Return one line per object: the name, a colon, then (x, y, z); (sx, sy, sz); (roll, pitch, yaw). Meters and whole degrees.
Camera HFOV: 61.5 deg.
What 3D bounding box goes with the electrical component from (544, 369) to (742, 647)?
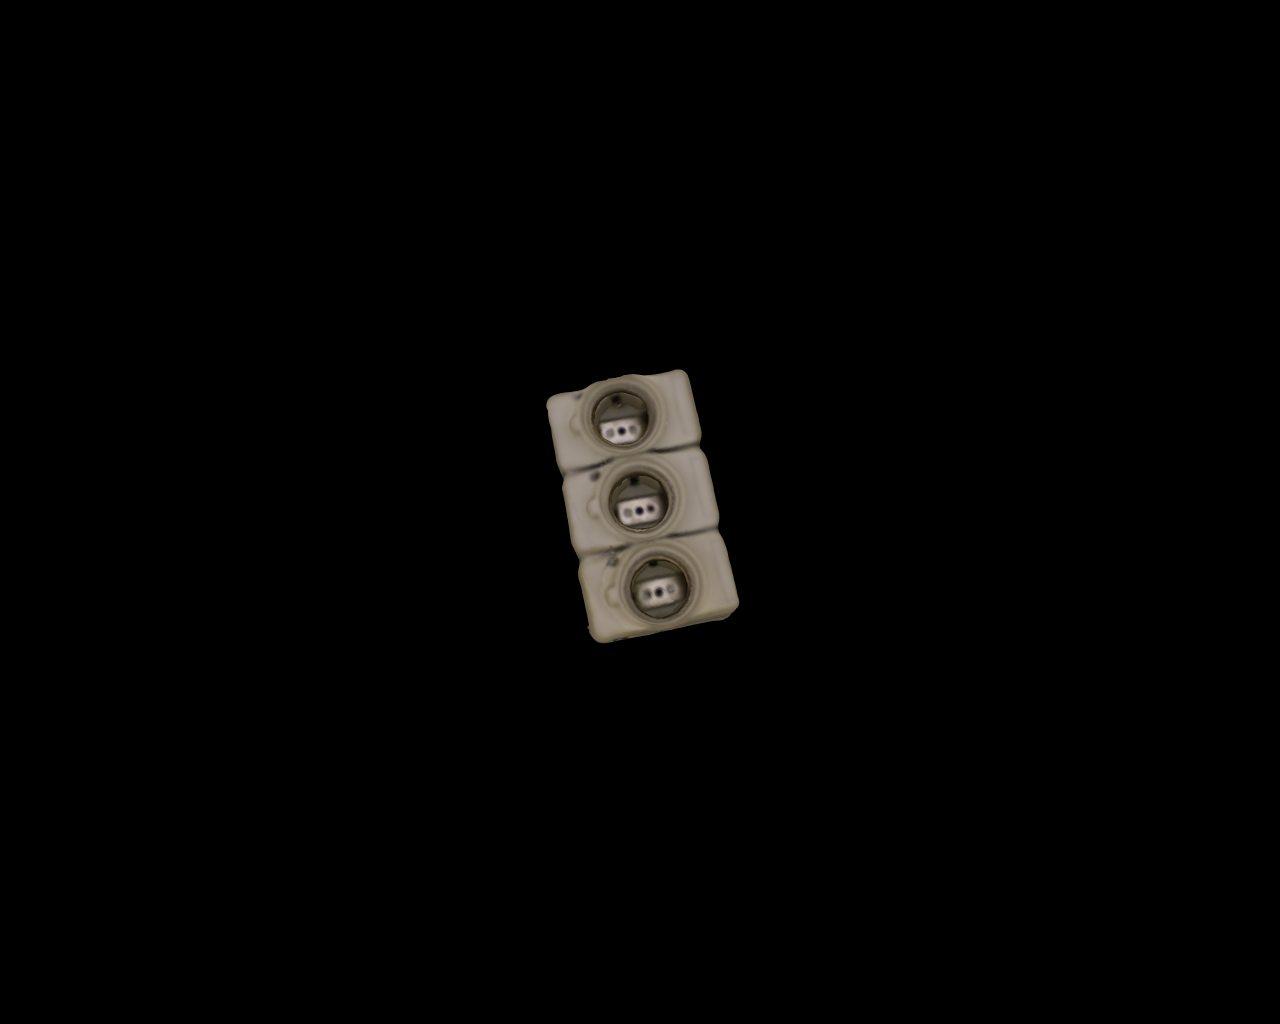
electrical component: (0.001, -0.003, 0.650); (0.089, 0.150, 0.061); (-11, -11, -2)
